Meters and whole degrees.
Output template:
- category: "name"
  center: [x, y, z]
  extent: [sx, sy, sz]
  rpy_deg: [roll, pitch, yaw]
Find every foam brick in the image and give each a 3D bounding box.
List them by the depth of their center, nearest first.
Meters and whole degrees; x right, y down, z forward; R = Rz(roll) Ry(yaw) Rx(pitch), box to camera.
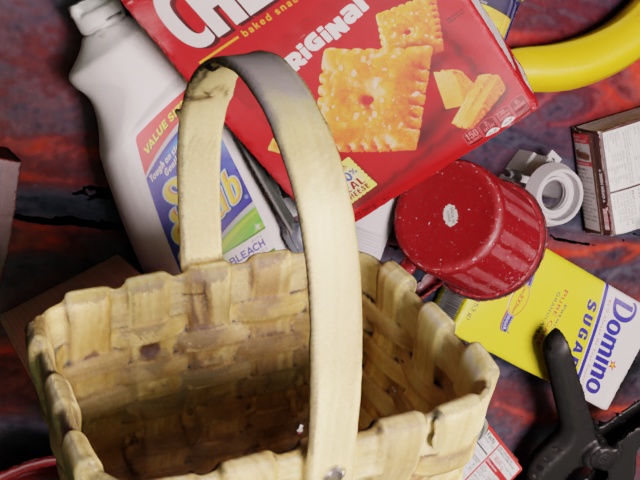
- category: "foam brick"
  center: [-0.215, -0.019, 0.644]
  extent: [0.052, 0.078, 0.051]
  rpy_deg: [8, 9, -26]

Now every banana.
- category: "banana"
  center: [0.211, -0.157, 0.812]
  extent: [0.197, 0.069, 0.037]
  rpy_deg: [-36, 6, -14]

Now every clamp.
- category: "clamp"
  center: [0.212, 0.157, 0.847]
  extent: [0.164, 0.210, 0.036]
  rpy_deg: [16, 27, -20]

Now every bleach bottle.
- category: "bleach bottle"
  center: [-0.096, -0.037, 0.687]
  extent: [0.102, 0.251, 0.068]
  rpy_deg: [-32, 21, -17]

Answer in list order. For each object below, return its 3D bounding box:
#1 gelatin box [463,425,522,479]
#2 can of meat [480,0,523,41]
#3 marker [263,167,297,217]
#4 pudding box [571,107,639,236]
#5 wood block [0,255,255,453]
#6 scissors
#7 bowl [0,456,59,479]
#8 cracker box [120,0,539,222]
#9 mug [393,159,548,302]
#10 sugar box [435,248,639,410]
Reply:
- category: "gelatin box"
  center: [0.107, 0.183, 0.845]
  extent: [0.089, 0.073, 0.030]
  rpy_deg: [-43, 24, -10]
- category: "can of meat"
  center: [0.082, -0.149, 0.743]
  extent: [0.102, 0.084, 0.057]
  rpy_deg: [16, 7, -25]
- category: "marker"
  center: [-0.037, -0.072, 0.728]
  extent: [0.020, 0.121, 0.020]
  rpy_deg: [-16, 19, 5]
- category: "pudding box"
  center: [0.261, -0.060, 0.853]
  extent: [0.113, 0.090, 0.039]
  rpy_deg: [-17, 15, -21]
- category: "wood block"
  center: [-0.115, 0.087, 0.626]
  extent: [0.090, 0.090, 0.206]
  rpy_deg: [-28, 21, -17]
- category: "scissors"
  center: [-0.005, 0.001, 0.716]
  extent: [0.016, 0.202, 0.096]
  rpy_deg: [-22, 5, 23]
- category: "bowl"
  center: [-0.181, 0.209, 0.708]
  extent: [0.161, 0.162, 0.055]
  rpy_deg: [0, 12, -24]
- category: "cracker box"
  center: [0.009, -0.123, 0.643]
  extent: [0.164, 0.213, 0.072]
  rpy_deg: [-31, 34, 16]
- category: "mug"
  center: [0.095, -0.001, 0.751]
  extent: [0.117, 0.093, 0.081]
  rpy_deg: [-43, -28, 14]
- category: "sugar box"
  center: [0.177, 0.060, 0.839]
  extent: [0.176, 0.093, 0.048]
  rpy_deg: [26, 1, -25]
